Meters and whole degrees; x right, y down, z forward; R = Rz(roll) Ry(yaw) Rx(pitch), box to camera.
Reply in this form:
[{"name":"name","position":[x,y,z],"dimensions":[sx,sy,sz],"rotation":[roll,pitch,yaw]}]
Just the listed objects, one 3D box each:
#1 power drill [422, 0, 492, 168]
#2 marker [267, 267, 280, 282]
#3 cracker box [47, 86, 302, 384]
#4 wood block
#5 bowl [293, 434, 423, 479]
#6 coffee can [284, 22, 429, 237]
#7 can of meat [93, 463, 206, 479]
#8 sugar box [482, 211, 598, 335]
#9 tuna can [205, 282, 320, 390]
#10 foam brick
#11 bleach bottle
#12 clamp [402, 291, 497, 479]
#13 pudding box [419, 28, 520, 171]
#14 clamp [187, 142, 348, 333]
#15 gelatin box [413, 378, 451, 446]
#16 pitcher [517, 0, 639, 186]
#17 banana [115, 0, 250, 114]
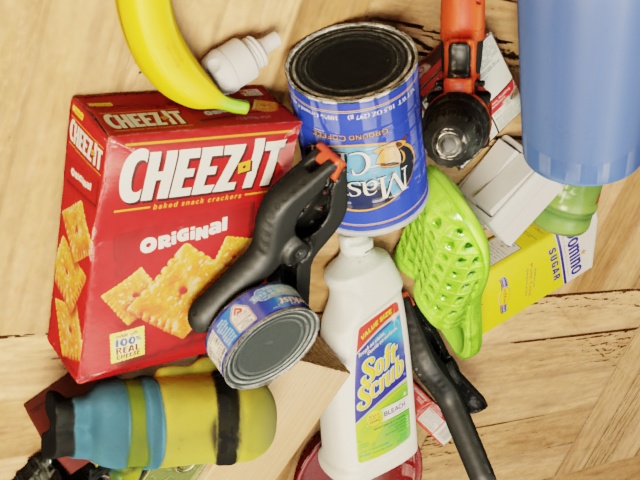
[{"name":"power drill","position":[0.103,-0.155,0.798],"dimensions":[0.057,0.184,0.188],"rotation":[3,106,9]},{"name":"marker","position":[-0.006,0.001,0.958],"dimensions":[0.121,0.020,0.020],"rotation":[-49,140,4]},{"name":"cracker box","position":[-0.114,-0.005,0.822],"dimensions":[0.163,0.072,0.214],"rotation":[-10,128,-36]},{"name":"wood block","position":[-0.078,0.169,0.983],"dimensions":[0.090,0.090,0.206],"rotation":[20,109,-47]},{"name":"bowl","position":[0.030,0.255,1.150],"dimensions":[0.161,0.055,0.162],"rotation":[-9,110,-27]},{"name":"coffee can","position":[0.032,-0.087,0.852],"dimensions":[0.102,0.103,0.140],"rotation":[-29,137,-18]},{"name":"can of meat","position":[-0.150,0.183,0.938],"dimensions":[0.057,0.084,0.102],"rotation":[21,108,-47]},{"name":"sugar box","position":[0.221,0.027,1.149],"dimensions":[0.176,0.048,0.093],"rotation":[-27,136,-19]},{"name":"tuna can","position":[-0.045,0.073,0.818],"dimensions":[0.086,0.034,0.086],"rotation":[-27,146,-20]},{"name":"foam brick","position":[-0.196,0.144,0.892],"dimensions":[0.078,0.053,0.051],"rotation":[-35,138,-11]},{"name":"bleach bottle","position":[0.038,0.107,1.023],"dimensions":[0.102,0.068,0.251],"rotation":[-21,119,-26]},{"name":"clamp","position":[0.127,0.147,1.093],"dimensions":[0.036,0.164,0.210],"rotation":[-27,114,14]},{"name":"pudding box","position":[0.127,-0.128,0.949],"dimensions":[0.090,0.039,0.113],"rotation":[-43,138,-2]},{"name":"clamp","position":[-0.021,0.006,0.830],"dimensions":[0.172,0.039,0.120],"rotation":[-55,151,17]},{"name":"gelatin box","position":[0.107,0.176,1.155],"dimensions":[0.030,0.073,0.089],"rotation":[-43,139,-1]},{"name":"pitcher","position":[0.233,-0.178,0.911],"dimensions":[0.149,0.145,0.243],"rotation":[-19,127,-19]},{"name":"banana","position":[-0.104,-0.163,0.719],"dimensions":[0.069,0.037,0.198],"rotation":[-21,129,-8]}]
